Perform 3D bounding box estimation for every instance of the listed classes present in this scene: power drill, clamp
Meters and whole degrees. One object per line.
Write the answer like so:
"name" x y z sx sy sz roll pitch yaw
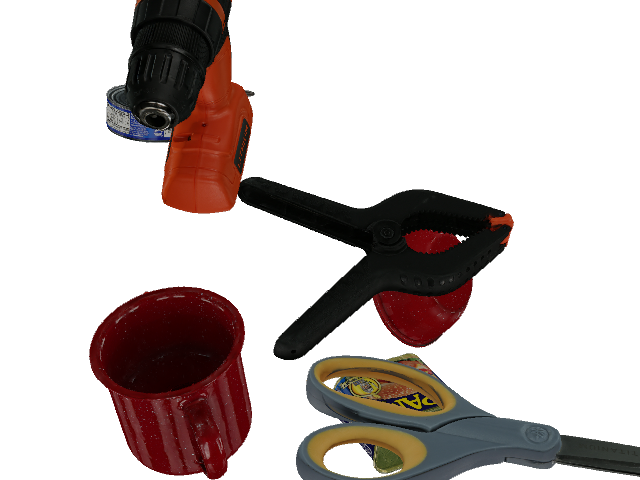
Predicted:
"power drill" -0.080 -0.100 0.678 0.057 0.184 0.188 7 -34 2
"clamp" 0.045 0.014 0.805 0.210 0.164 0.036 -2 -37 -6

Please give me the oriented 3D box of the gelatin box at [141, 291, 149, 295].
"gelatin box" -0.138 0.076 0.965 0.089 0.030 0.073 9 20 20

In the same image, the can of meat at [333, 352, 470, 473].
"can of meat" 0.071 0.151 0.955 0.101 0.057 0.084 -12 34 -27

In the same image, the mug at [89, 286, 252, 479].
"mug" -0.081 0.095 0.647 0.093 0.081 0.117 -22 42 -17

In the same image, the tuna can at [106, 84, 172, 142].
"tuna can" -0.168 -0.126 1.053 0.086 0.034 0.086 6 25 -3

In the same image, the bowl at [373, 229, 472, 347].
"bowl" 0.126 0.040 1.222 0.055 0.162 0.161 -11 -7 41

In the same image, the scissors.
"scissors" 0.078 0.095 0.449 0.202 0.016 0.096 16 34 23
